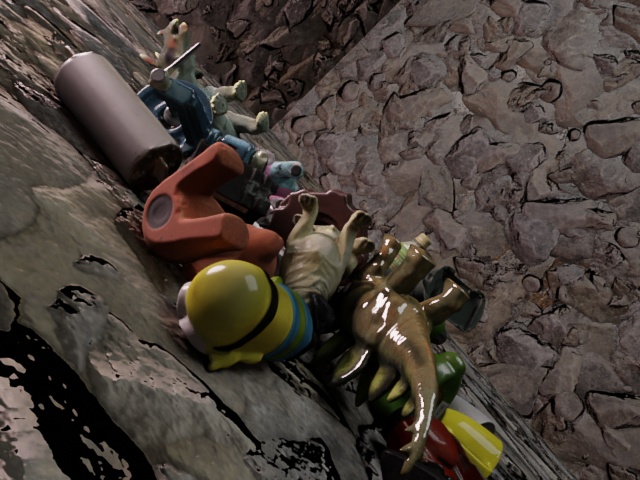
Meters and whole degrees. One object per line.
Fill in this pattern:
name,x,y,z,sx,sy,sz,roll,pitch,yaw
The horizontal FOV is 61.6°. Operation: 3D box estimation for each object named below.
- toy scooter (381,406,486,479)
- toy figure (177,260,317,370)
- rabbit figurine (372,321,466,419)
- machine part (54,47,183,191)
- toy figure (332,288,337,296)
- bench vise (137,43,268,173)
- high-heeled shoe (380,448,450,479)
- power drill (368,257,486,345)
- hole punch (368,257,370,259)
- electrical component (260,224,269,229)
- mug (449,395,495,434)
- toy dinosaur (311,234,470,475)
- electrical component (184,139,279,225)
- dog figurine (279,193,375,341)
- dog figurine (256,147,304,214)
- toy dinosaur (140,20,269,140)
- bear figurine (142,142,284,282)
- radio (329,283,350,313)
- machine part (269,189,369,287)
toy scooter,0.149,0.281,0.631,0.183,0.075,0.135,47,7,-34
toy figure,-0.059,0.070,0.511,0.082,0.089,0.180,45,8,33
rabbit figurine,0.113,0.170,0.780,0.121,0.159,0.170,23,12,-49
machine part,-0.245,-0.144,0.653,0.243,0.079,0.079,48,8,13
toy figure,0.001,0.066,1.004,0.154,0.058,0.064,-111,-168,-75
bench vise,-0.180,-0.159,0.758,0.224,0.129,0.240,33,-13,5
high-heeled shoe,0.152,0.302,0.520,0.249,0.086,0.145,54,7,21
power drill,0.184,0.109,0.913,0.232,0.086,0.207,39,-14,-14
hole punch,0.059,0.065,1.102,0.116,0.092,0.142,45,9,31
electrical component,-0.058,0.004,0.984,0.119,0.047,0.075,7,12,-8
mug,0.234,0.312,0.942,0.109,0.081,0.107,35,3,-38
toy dinosaur,0.084,0.107,0.665,0.105,0.198,0.471,40,2,-8
electrical component,-0.130,-0.064,0.704,0.115,0.058,0.134,31,-23,-18
dog figurine,-0.012,0.060,0.711,0.121,0.190,0.172,14,-23,17
dog figurine,-0.116,-0.108,1.057,0.191,0.108,0.219,19,-3,-10
toy dinosaur,-0.218,-0.237,1.105,0.192,0.131,0.404,8,-31,26
bear figurine,-0.092,-0.001,0.594,0.195,0.132,0.120,31,45,-50
radio,0.108,0.160,1.037,0.131,0.073,0.229,51,10,24
machine part,-0.002,-0.003,0.889,0.179,0.179,0.056,48,11,6
